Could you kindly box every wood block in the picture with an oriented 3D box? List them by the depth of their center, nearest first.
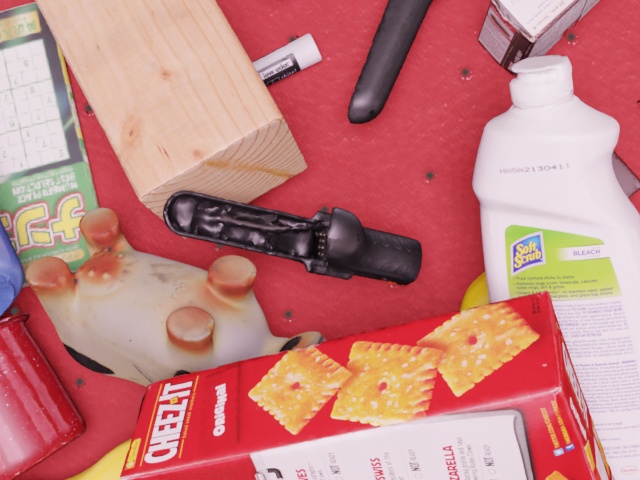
[{"bbox_3d":[-0.100,-0.118,0.632,0.090,0.091,0.206,-30,73,0],"label":"wood block"}]

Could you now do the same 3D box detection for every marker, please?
[{"bbox_3d":[-0.057,-0.096,0.677,0.121,0.020,0.020,-26,83,2],"label":"marker"}]

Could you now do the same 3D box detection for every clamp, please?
[{"bbox_3d":[-0.004,0.001,0.601,0.120,0.171,0.039,15,86,27],"label":"clamp"},{"bbox_3d":[0.061,-0.174,0.660,0.210,0.036,0.164,-26,72,-2],"label":"clamp"}]

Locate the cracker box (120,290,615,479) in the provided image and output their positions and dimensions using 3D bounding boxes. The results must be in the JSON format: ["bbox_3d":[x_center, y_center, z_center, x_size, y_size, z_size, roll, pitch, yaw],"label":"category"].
[{"bbox_3d":[0.035,0.124,0.541,0.214,0.072,0.164,-14,127,18],"label":"cracker box"}]

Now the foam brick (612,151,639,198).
[{"bbox_3d":[0.144,-0.042,0.640,0.053,0.051,0.078,-40,83,-1],"label":"foam brick"}]

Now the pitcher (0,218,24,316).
[{"bbox_3d":[-0.277,-0.046,0.624,0.145,0.149,0.243,-30,75,-8],"label":"pitcher"}]

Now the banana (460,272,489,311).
[{"bbox_3d":[0.171,0.041,0.633,0.198,0.037,0.069,5,101,14],"label":"banana"}]

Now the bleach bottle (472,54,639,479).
[{"bbox_3d":[0.141,0.025,0.570,0.103,0.068,0.251,-6,112,17],"label":"bleach bottle"}]

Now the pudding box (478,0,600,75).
[{"bbox_3d":[0.148,-0.155,0.631,0.113,0.090,0.039,-44,84,0],"label":"pudding box"}]

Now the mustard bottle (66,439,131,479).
[{"bbox_3d":[-0.157,0.189,0.638,0.191,0.058,0.096,-23,88,2],"label":"mustard bottle"}]

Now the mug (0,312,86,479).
[{"bbox_3d":[-0.203,0.108,0.639,0.117,0.093,0.081,-33,88,15],"label":"mug"}]
